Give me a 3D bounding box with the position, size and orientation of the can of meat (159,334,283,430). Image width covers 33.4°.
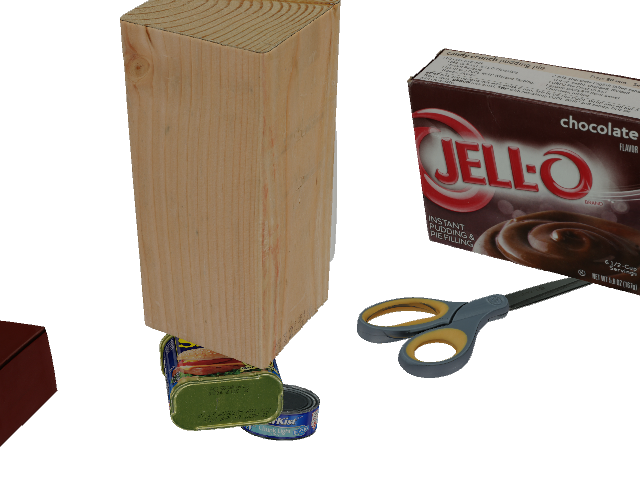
[{"bbox_3d":[-0.086,0.119,0.931,0.102,0.057,0.084,-5,27,-10],"label":"can of meat"}]

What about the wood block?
[{"bbox_3d":[-0.049,-0.040,0.629,0.091,0.206,0.090,18,37,22],"label":"wood block"}]

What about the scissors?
[{"bbox_3d":[0.129,0.061,0.789,0.201,0.016,0.096,-6,32,-10],"label":"scissors"}]

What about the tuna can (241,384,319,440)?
[{"bbox_3d":[-0.045,0.182,1.139,0.086,0.034,0.086,5,12,-1],"label":"tuna can"}]

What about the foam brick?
[{"bbox_3d":[-0.220,0.094,0.704,0.053,0.051,0.078,7,29,23],"label":"foam brick"}]

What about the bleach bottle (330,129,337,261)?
[{"bbox_3d":[-0.035,-0.096,1.079,0.102,0.251,0.068,0,27,4],"label":"bleach bottle"}]

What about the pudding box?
[{"bbox_3d":[0.098,-0.032,0.475,0.114,0.090,0.039,14,44,31],"label":"pudding box"}]
